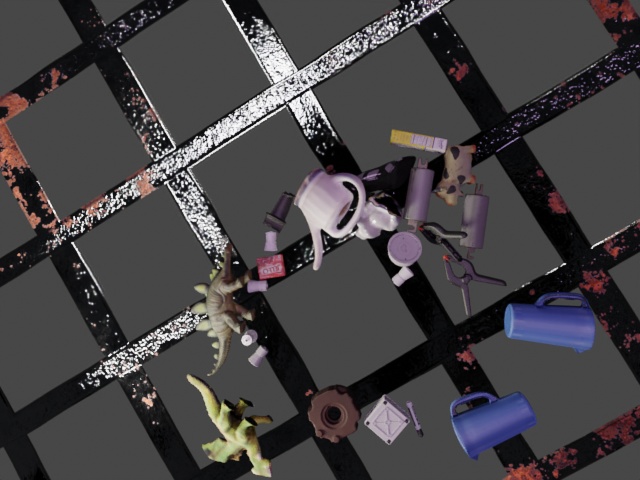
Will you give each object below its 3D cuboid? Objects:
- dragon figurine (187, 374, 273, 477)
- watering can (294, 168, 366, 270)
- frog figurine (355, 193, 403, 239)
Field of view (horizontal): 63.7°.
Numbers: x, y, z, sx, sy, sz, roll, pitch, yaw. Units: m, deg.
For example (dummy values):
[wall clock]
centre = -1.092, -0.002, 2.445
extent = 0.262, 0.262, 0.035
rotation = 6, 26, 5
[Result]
[dragon figurine]
centre = -0.315, 0.640, 1.714
extent = 0.411, 0.241, 0.123
rotation = 32, 11, 6
[watering can]
centre = 0.005, -0.084, 1.673
extent = 0.226, 0.342, 0.105
rotation = 41, 24, 16
[frog figurine]
centre = 0.188, -0.068, 1.676
extent = 0.137, 0.156, 0.126
rotation = 21, 41, -7
